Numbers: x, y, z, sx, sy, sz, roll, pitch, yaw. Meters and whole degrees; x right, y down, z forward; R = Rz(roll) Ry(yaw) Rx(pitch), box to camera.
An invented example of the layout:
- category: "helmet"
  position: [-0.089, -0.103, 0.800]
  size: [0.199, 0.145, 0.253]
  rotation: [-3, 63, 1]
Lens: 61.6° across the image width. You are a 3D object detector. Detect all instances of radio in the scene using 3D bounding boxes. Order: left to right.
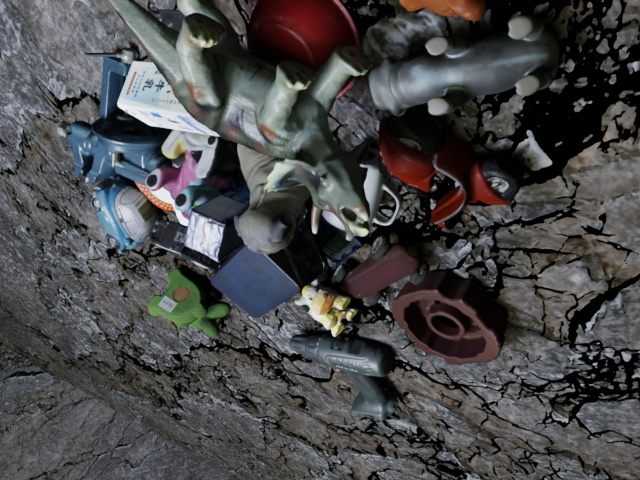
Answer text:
- category: "radio"
  position: [-0.111, 0.062, 1.024]
  size: [0.131, 0.073, 0.229]
  rotation: [41, 145, -8]

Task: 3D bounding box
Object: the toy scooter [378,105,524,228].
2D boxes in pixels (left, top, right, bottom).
- category: "toy scooter"
  position: [0.143, -0.078, 0.666]
  size: [0.184, 0.075, 0.135]
  rotation: [29, 143, 2]

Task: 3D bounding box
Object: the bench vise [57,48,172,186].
- category: "bench vise"
  position: [-0.338, -0.201, 0.888]
  size: [0.224, 0.129, 0.240]
  rotation: [30, 124, 24]

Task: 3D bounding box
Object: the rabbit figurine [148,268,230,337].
- category: "rabbit figurine"
  position: [-0.294, 0.157, 1.270]
  size: [0.159, 0.121, 0.170]
  rotation: [19, 159, 11]

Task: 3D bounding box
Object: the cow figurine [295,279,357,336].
- category: "cow figurine"
  position: [0.002, 0.106, 0.951]
  size: [0.098, 0.068, 0.167]
  rotation: [35, 170, 24]

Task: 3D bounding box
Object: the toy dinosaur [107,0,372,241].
- category: "toy dinosaur"
  position: [-0.086, -0.159, 0.599]
  size: [0.405, 0.131, 0.192]
  rotation: [34, 140, 7]

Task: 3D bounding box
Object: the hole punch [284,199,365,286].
- category: "hole punch"
  position: [-0.002, -0.003, 0.865]
  size: [0.116, 0.092, 0.142]
  rotation: [62, 154, 7]

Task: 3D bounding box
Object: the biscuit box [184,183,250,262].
- category: "biscuit box"
  position: [-0.120, -0.038, 0.809]
  size: [0.059, 0.203, 0.062]
  rotation: [23, 116, 14]

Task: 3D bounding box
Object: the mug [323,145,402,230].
- category: "mug"
  position: [0.061, -0.069, 0.736]
  size: [0.110, 0.081, 0.107]
  rotation: [31, 135, 14]

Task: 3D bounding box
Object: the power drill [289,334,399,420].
- category: "power drill"
  position: [0.063, 0.277, 1.125]
  size: [0.232, 0.086, 0.207]
  rotation: [-5, 120, 39]

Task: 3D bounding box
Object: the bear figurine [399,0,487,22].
- category: "bear figurine"
  position: [0.067, -0.266, 0.488]
  size: [0.195, 0.120, 0.132]
  rotation: [41, 148, -15]

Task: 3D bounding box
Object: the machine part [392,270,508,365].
- category: "machine part"
  position: [0.205, 0.124, 0.853]
  size: [0.180, 0.056, 0.179]
  rotation: [23, 142, 19]

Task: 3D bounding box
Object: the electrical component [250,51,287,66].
- category: "electrical component"
  position: [-0.072, -0.195, 0.655]
  size: [0.094, 0.021, 0.063]
  rotation: [5, 134, 34]

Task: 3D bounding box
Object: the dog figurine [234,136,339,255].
- category: "dog figurine"
  position: [-0.083, -0.082, 0.743]
  size: [0.173, 0.190, 0.121]
  rotation: [22, 141, 21]

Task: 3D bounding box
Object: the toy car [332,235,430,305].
- category: "toy car"
  position: [0.092, 0.050, 0.860]
  size: [0.089, 0.053, 0.202]
  rotation: [28, 151, -12]

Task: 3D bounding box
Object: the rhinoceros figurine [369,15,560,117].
- category: "rhinoceros figurine"
  position: [0.138, -0.173, 0.543]
  size: [0.190, 0.112, 0.073]
  rotation: [-6, 110, 28]

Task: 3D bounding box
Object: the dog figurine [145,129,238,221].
- category: "dog figurine"
  position: [-0.173, -0.085, 0.893]
  size: [0.109, 0.191, 0.219]
  rotation: [26, 176, 24]

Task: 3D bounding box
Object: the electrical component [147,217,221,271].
- category: "electrical component"
  position: [-0.255, 0.012, 1.062]
  size: [0.115, 0.058, 0.134]
  rotation: [18, 169, 36]

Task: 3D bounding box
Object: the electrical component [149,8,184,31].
- category: "electrical component"
  position: [-0.173, -0.263, 0.729]
  size: [0.075, 0.047, 0.119]
  rotation: [15, 178, 30]

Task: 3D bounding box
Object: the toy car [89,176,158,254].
- category: "toy car"
  position: [-0.387, -0.055, 1.100]
  size: [0.103, 0.109, 0.161]
  rotation: [0, 124, 22]
